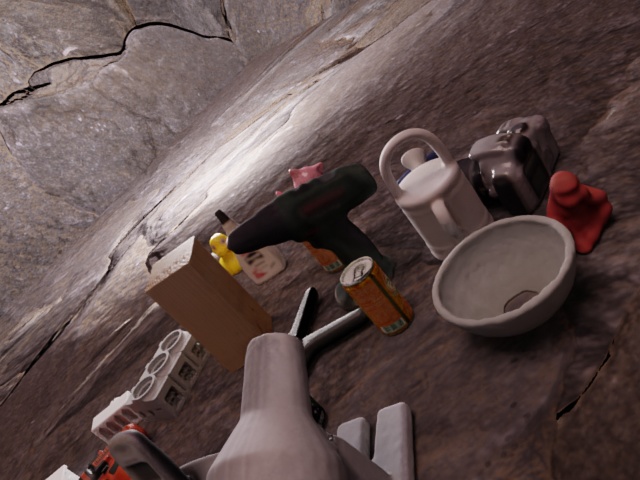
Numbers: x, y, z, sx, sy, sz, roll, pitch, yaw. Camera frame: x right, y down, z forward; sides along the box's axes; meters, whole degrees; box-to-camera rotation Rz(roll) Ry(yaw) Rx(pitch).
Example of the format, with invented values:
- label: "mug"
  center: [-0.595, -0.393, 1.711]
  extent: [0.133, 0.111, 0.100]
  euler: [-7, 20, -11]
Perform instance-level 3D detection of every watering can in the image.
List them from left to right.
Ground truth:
- label: "watering can"
  center: [0.152, -0.072, 0.805]
  extent: [0.101, 0.194, 0.172]
  euler: [-42, 26, -5]

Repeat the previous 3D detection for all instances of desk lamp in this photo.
- label: "desk lamp"
  center: [-0.006, 0.202, 0.551]
  extent: [0.117, 0.214, 0.203]
  euler: [-28, 28, 23]

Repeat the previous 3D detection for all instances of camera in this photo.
- label: "camera"
  center: [0.256, -0.113, 0.838]
  extent: [0.136, 0.101, 0.143]
  euler: [-7, 41, 48]

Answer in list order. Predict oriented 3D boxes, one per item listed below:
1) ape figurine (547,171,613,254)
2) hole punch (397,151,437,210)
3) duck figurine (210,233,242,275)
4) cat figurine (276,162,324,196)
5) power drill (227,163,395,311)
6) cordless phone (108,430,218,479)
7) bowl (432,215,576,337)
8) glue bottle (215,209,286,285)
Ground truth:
- label: "ape figurine"
  center: [0.298, -0.041, 0.678]
  extent: [0.077, 0.092, 0.076]
  euler: [-31, 27, 18]
- label: "hole punch"
  center: [0.167, -0.101, 0.951]
  extent: [0.108, 0.091, 0.101]
  euler: [-39, 26, 2]
- label: "duck figurine"
  center: [-0.206, 0.020, 1.262]
  extent: [0.077, 0.086, 0.104]
  euler: [-36, 26, 9]
- label: "cat figurine"
  center: [-0.034, -0.104, 1.194]
  extent: [0.127, 0.118, 0.067]
  euler: [-23, 30, 30]
- label: "power drill"
  center: [0.008, 0.003, 0.860]
  extent: [0.229, 0.209, 0.075]
  euler: [-39, 26, 1]
- label: "cordless phone"
  center: [-0.143, 0.274, 0.653]
  extent: [0.147, 0.185, 0.094]
  euler: [-28, 28, 23]
- label: "bowl"
  center: [0.218, 0.053, 0.654]
  extent: [0.167, 0.075, 0.167]
  euler: [-31, 27, 18]
- label: "glue bottle"
  center: [-0.143, 0.007, 1.096]
  extent: [0.078, 0.173, 0.037]
  euler: [-34, 26, 12]
